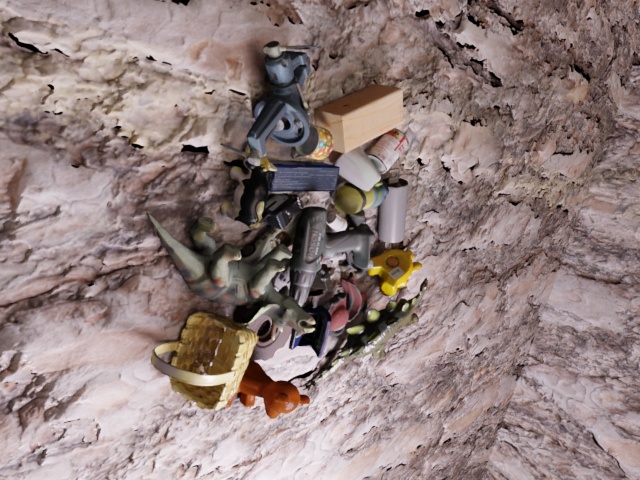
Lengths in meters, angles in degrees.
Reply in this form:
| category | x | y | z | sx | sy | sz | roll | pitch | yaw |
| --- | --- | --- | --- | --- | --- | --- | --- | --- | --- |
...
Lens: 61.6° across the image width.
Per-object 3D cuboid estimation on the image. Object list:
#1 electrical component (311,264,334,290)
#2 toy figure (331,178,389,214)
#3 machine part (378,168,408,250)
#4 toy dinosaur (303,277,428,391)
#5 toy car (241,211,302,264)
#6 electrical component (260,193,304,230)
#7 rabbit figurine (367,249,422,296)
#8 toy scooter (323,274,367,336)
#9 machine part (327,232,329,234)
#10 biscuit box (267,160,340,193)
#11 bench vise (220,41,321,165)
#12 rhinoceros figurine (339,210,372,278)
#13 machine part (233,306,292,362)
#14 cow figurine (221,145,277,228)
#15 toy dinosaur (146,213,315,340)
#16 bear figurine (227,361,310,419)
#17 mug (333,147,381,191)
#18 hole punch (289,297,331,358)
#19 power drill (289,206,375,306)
| category | x | y | z | sx | sy | sz | roll | pitch | yaw |
| --- | --- | --- | --- | --- | --- | --- | --- | --- | --- |
| electrical component | -0.012 | 0.087 | 1.322 | 0.045 | 0.102 | 0.078 | -32 | 121 | -45 |
| toy figure | 0.107 | -0.114 | 1.352 | 0.180 | 0.089 | 0.082 | -11 | 111 | -42 |
| machine part | 0.201 | -0.082 | 1.481 | 0.079 | 0.079 | 0.242 | -23 | 124 | -39 |
| toy dinosaur | 0.143 | 0.277 | 1.551 | 0.471 | 0.105 | 0.198 | -46 | 153 | 3 |
| toy car | -0.103 | 0.006 | 1.211 | 0.202 | 0.056 | 0.073 | -48 | 138 | -20 |
| electrical component | -0.101 | -0.057 | 1.167 | 0.119 | 0.075 | 0.047 | -47 | 138 | -26 |
| rabbit figurine | 0.213 | 0.096 | 1.574 | 0.162 | 0.122 | 0.173 | -41 | 154 | -23 |
| toy scooter | 0.064 | 0.169 | 1.463 | 0.184 | 0.075 | 0.135 | -32 | 131 | -38 |
| machine part | -0.003 | -0.004 | 1.333 | 0.084 | 0.039 | 0.138 | -48 | 140 | -7 |
| biscuit box | -0.045 | -0.142 | 1.196 | 0.202 | 0.059 | 0.062 | -5 | 112 | -45 |
| bench vise | -0.083 | -0.250 | 1.037 | 0.223 | 0.129 | 0.240 | 88 | 25 | -55 |
| rhinoceros figurine | 0.099 | 0.010 | 1.421 | 0.112 | 0.073 | 0.190 | -31 | 130 | -32 |
| machine part | -0.137 | 0.208 | 1.280 | 0.179 | 0.056 | 0.179 | -25 | 128 | -38 |
| cow figurine | -0.135 | -0.112 | 1.085 | 0.068 | 0.098 | 0.167 | 8 | 104 | -42 |
| toy dinosaur | -0.190 | 0.077 | 1.096 | 0.404 | 0.131 | 0.192 | 24 | 113 | -24 |
| bear figurine | -0.130 | 0.367 | 1.259 | 0.120 | 0.196 | 0.132 | 19 | 96 | -53 |
| mug | 0.091 | -0.166 | 1.288 | 0.081 | 0.107 | 0.109 | -45 | 179 | -1 |
| hole punch | -0.015 | 0.229 | 1.374 | 0.116 | 0.092 | 0.142 | -31 | 133 | -74 |
| power drill | 0.022 | 0.038 | 1.241 | 0.207 | 0.086 | 0.231 | -1 | 98 | -28 |
